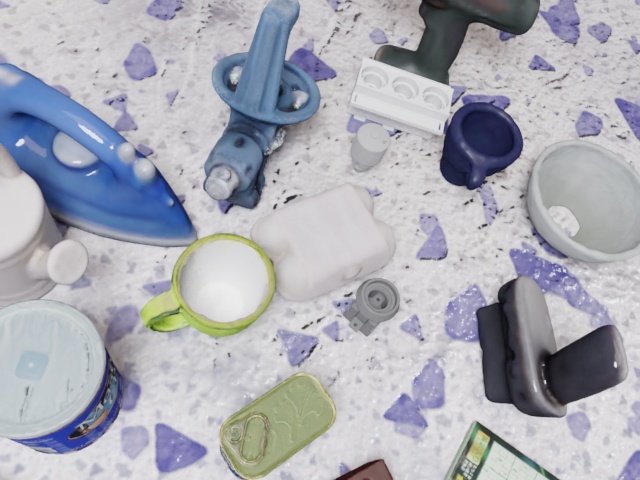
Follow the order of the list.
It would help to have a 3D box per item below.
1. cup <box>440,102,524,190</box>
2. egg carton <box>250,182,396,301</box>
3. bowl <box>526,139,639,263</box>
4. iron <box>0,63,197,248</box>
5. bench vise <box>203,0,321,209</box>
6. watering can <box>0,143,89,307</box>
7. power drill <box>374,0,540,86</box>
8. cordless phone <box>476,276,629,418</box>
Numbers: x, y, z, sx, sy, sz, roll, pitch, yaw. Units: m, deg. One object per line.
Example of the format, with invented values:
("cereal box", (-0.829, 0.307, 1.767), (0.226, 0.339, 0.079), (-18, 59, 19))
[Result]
("cup", (0.185, -0.096, 0.703), (0.091, 0.095, 0.118), (19, 63, -4))
("egg carton", (0.006, 0.002, 0.628), (0.150, 0.069, 0.107), (-24, 73, -22))
("bowl", (0.326, -0.038, 0.720), (0.167, 0.074, 0.167), (5, 64, -11))
("iron", (-0.234, -0.090, 0.574), (0.258, 0.141, 0.119), (29, 62, 1))
("bench vise", (-0.054, -0.142, 0.597), (0.121, 0.219, 0.207), (5, 64, -11))
("watering can", (-0.283, -0.017, 0.499), (0.173, 0.194, 0.101), (11, 63, -8))
("power drill", (0.138, -0.278, 0.713), (0.230, 0.208, 0.075), (10, 63, -8))
("cordless phone", (0.240, 0.096, 0.575), (0.094, 0.185, 0.147), (1, 65, -12))
